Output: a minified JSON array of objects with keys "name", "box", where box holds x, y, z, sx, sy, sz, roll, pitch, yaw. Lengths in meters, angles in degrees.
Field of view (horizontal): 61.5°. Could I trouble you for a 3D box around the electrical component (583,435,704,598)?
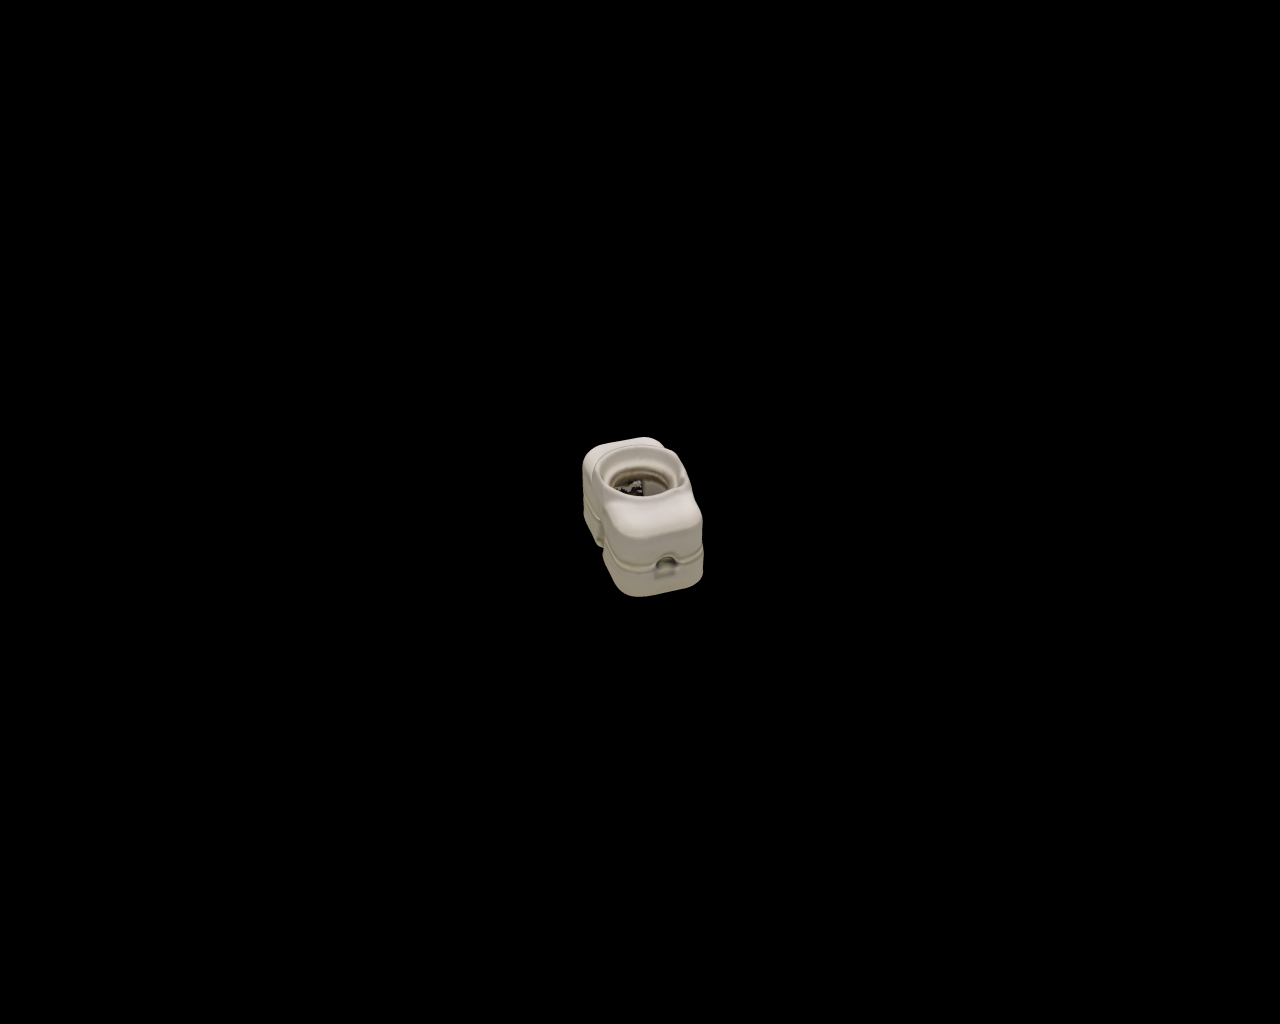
[{"name":"electrical component","box":[0.001,-0.003,0.650,0.054,0.059,0.095,-11,39,-14]}]
